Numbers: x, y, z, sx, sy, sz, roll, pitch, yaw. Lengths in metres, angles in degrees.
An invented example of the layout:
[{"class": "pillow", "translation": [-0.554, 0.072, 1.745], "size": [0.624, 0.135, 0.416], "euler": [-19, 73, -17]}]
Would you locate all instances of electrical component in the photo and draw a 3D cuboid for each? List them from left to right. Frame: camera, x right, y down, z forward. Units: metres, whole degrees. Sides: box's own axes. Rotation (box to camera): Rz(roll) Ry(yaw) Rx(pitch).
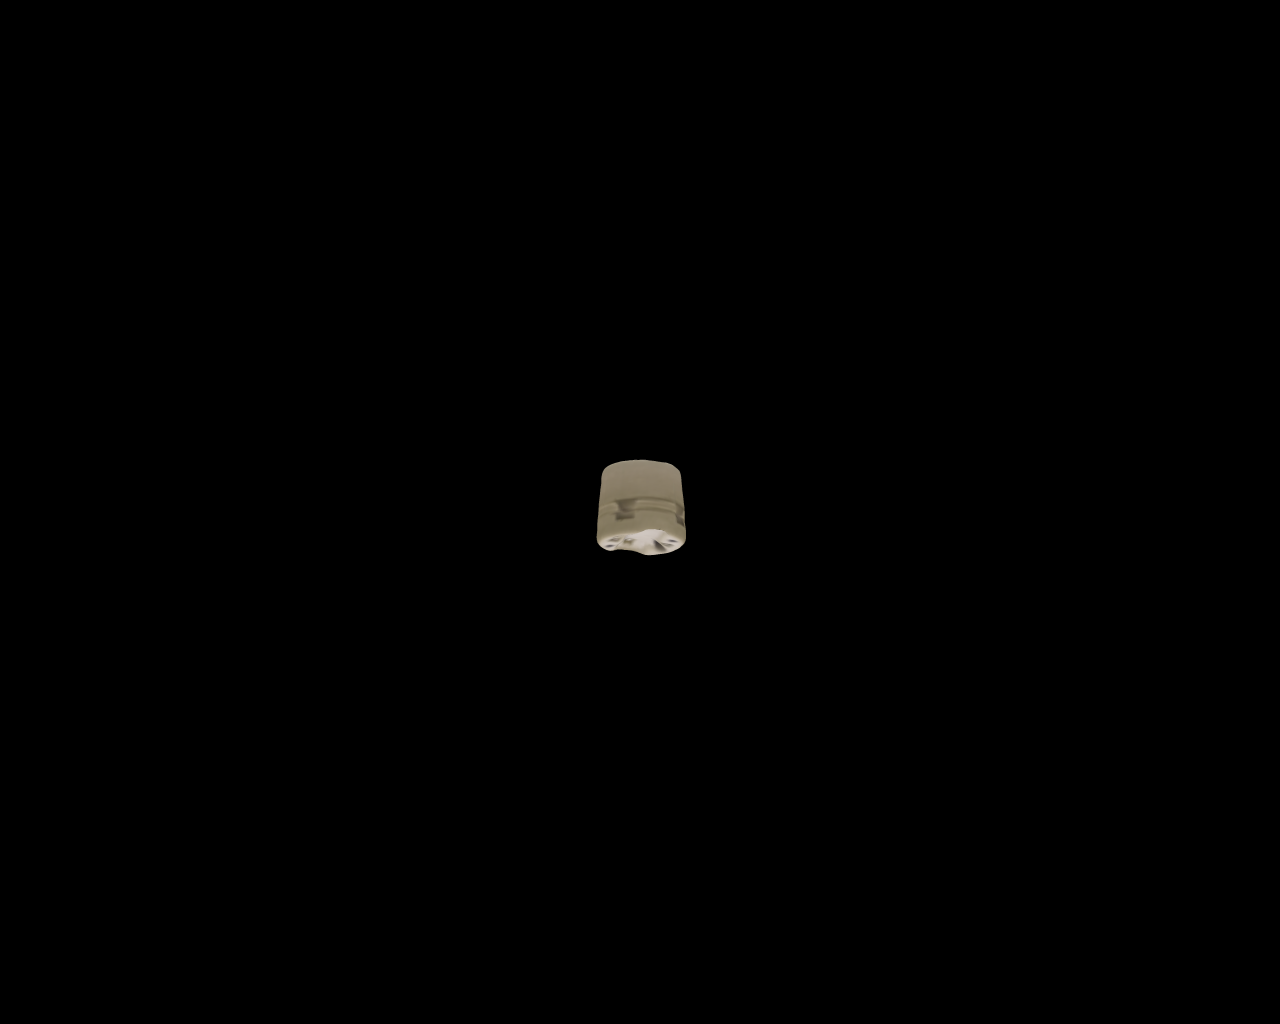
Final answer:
[{"class": "electrical component", "translation": [0.001, -0.003, 0.650], "size": [0.055, 0.047, 0.055], "euler": [0, -18, 0]}]
